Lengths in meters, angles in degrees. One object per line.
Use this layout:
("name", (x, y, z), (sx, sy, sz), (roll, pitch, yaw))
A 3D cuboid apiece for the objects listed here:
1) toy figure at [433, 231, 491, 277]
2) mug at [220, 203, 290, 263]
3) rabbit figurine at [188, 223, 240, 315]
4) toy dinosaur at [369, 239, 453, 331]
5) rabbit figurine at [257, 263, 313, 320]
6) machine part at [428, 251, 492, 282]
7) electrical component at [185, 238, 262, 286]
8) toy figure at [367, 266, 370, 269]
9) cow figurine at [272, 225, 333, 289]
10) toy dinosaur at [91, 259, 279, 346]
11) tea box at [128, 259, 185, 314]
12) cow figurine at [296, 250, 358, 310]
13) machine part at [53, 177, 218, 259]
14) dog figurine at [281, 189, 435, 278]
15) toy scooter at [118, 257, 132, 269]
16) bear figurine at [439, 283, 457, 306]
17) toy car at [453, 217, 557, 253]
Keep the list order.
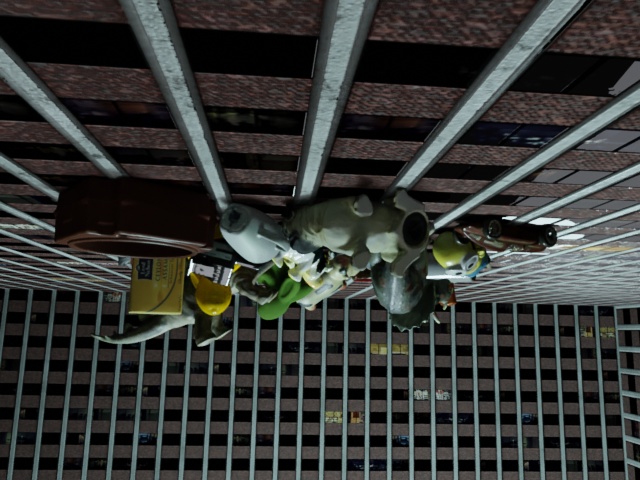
("toy figure", (0.277, 0.030, 1.053), (0.089, 0.082, 0.180), (37, -164, 25))
("mug", (-0.104, -0.010, 0.848), (0.110, 0.081, 0.107), (26, 172, 26))
("rabbit figurine", (-0.206, 0.056, 1.012), (0.122, 0.173, 0.162), (1, 167, -20))
("toy dinosaur", (0.159, 0.080, 1.044), (0.131, 0.192, 0.404), (-5, 170, 23))
("rabbit figurine", (-0.093, 0.100, 1.248), (0.159, 0.170, 0.121), (-4, 170, 30))
("machine part", (0.274, 0.062, 1.257), (0.243, 0.079, 0.079), (-4, 169, 31))
("electrical component", (-0.162, 0.034, 0.913), (0.119, 0.075, 0.047), (13, 131, -14))
("toy figure", (0.117, 0.041, 1.196), (0.058, 0.064, 0.154), (-17, 164, 15))
("cow figurine", (-0.025, 0.025, 0.992), (0.098, 0.068, 0.167), (-40, 139, 6))
("toy dinosaur", (-0.259, 0.121, 1.146), (0.471, 0.198, 0.105), (-34, 170, -4))
("tea box", (-0.315, 0.059, 1.043), (0.098, 0.169, 0.068), (4, 171, -22))
("cow figurine", (0.016, 0.092, 1.314), (0.195, 0.085, 0.127), (-34, 161, 10))
("machine part", (-0.274, -0.024, 0.804), (0.201, 0.087, 0.201), (8, 168, -42))
("dog figurine", (0.052, -0.021, 0.805), (0.172, 0.121, 0.191), (12, 180, -33))
("toy scooter", (-0.368, 0.030, 1.168), (0.135, 0.075, 0.184), (2, 172, -18))
("bear figurine", (0.250, 0.115, 1.433), (0.196, 0.132, 0.120), (-12, 162, 30))
("toy car", (0.325, -0.003, 0.947), (0.202, 0.053, 0.089), (5, 173, -29))
